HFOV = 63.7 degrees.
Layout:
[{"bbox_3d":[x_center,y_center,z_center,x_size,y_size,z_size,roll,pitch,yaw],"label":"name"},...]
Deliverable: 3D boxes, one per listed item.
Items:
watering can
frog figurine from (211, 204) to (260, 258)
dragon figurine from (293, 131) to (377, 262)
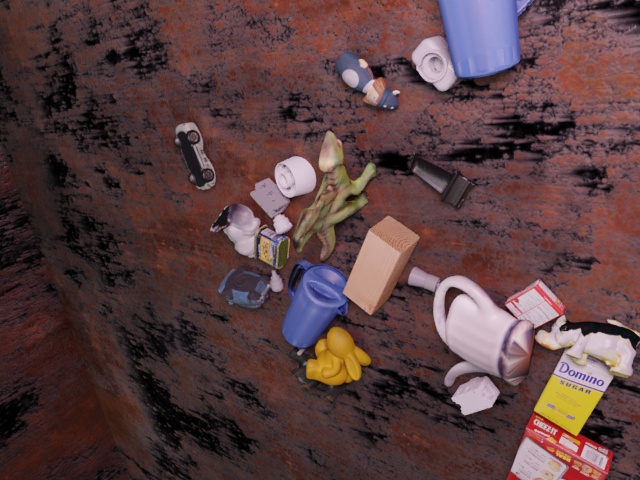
[{"bbox_3d":[0.339,0.230,1.093,0.226,0.105,0.340,26,138,45],"label":"watering can"},{"bbox_3d":[-0.214,-0.026,1.464,0.158,0.125,0.135,34,138,-28],"label":"frog figurine"},{"bbox_3d":[0.003,-0.058,1.143,0.123,0.247,0.401,28,126,20],"label":"dragon figurine"}]
